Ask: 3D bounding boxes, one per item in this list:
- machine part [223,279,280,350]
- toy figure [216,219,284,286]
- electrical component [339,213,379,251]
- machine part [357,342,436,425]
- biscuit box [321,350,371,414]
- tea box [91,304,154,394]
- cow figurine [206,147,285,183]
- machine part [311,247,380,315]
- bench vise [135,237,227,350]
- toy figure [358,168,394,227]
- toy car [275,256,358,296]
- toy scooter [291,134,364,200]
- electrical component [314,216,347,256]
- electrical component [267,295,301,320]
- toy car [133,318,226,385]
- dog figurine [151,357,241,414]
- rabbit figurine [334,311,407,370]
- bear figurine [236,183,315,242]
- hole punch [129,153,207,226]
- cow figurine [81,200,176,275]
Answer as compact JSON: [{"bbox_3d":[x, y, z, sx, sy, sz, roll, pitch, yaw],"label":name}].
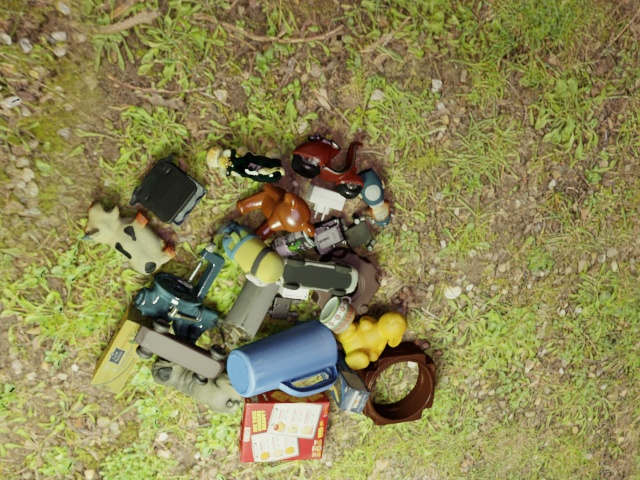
[{"bbox_3d":[-0.151,0.141,1.221,0.079,0.079,0.243,39,54,-21],"label":"machine part"},{"bbox_3d":[-0.154,0.024,1.185,0.082,0.180,0.089,-13,145,-47],"label":"toy figure"},{"bbox_3d":[0.097,-0.018,1.309,0.078,0.045,0.102,-24,109,-10],"label":"electrical component"},{"bbox_3d":[0.200,0.379,1.419,0.201,0.087,0.201,-3,106,-15],"label":"machine part"},{"bbox_3d":[0.052,0.335,1.304,0.059,0.203,0.062,19,100,-21],"label":"biscuit box"},{"bbox_3d":[-0.439,0.242,1.202,0.068,0.098,0.169,28,94,-21],"label":"tea box"},{"bbox_3d":[-0.163,-0.162,1.173,0.167,0.098,0.068,5,108,-17],"label":"cow figurine"},{"bbox_3d":[0.061,0.108,1.327,0.179,0.056,0.179,-4,104,-14],"label":"machine part"},{"bbox_3d":[-0.280,0.116,1.204,0.223,0.129,0.240,29,99,-25],"label":"bench vise"},{"bbox_3d":[0.132,-0.095,1.295,0.064,0.058,0.154,-12,114,32],"label":"toy figure"},{"bbox_3d":[-0.008,0.082,1.242,0.202,0.056,0.073,9,101,-18],"label":"toy car"},{"bbox_3d":[0.031,-0.186,1.231,0.184,0.075,0.135,27,76,-9],"label":"toy scooter"},{"bbox_3d":[-0.003,-0.004,1.285,0.119,0.048,0.074,-21,108,-11],"label":"electrical component"},{"bbox_3d":[-0.096,0.163,1.315,0.094,0.021,0.063,8,102,-16],"label":"electrical component"},{"bbox_3d":[-0.302,0.240,1.166,0.202,0.053,0.089,30,101,-16],"label":"toy car"},{"bbox_3d":[-0.286,0.333,1.233,0.190,0.172,0.121,10,91,-25],"label":"dog figurine"},{"bbox_3d":[0.147,0.233,1.324,0.173,0.122,0.162,-35,155,24],"label":"rabbit figurine"},{"bbox_3d":[-0.093,-0.050,1.169,0.132,0.196,0.120,-33,113,-4],"label":"bear figurine"},{"bbox_3d":[-0.321,-0.101,1.162,0.116,0.092,0.142,40,94,9],"label":"hole punch"},{"bbox_3d":[-0.418,-0.005,1.154,0.127,0.086,0.194,-41,111,-9],"label":"cow figurine"}]
